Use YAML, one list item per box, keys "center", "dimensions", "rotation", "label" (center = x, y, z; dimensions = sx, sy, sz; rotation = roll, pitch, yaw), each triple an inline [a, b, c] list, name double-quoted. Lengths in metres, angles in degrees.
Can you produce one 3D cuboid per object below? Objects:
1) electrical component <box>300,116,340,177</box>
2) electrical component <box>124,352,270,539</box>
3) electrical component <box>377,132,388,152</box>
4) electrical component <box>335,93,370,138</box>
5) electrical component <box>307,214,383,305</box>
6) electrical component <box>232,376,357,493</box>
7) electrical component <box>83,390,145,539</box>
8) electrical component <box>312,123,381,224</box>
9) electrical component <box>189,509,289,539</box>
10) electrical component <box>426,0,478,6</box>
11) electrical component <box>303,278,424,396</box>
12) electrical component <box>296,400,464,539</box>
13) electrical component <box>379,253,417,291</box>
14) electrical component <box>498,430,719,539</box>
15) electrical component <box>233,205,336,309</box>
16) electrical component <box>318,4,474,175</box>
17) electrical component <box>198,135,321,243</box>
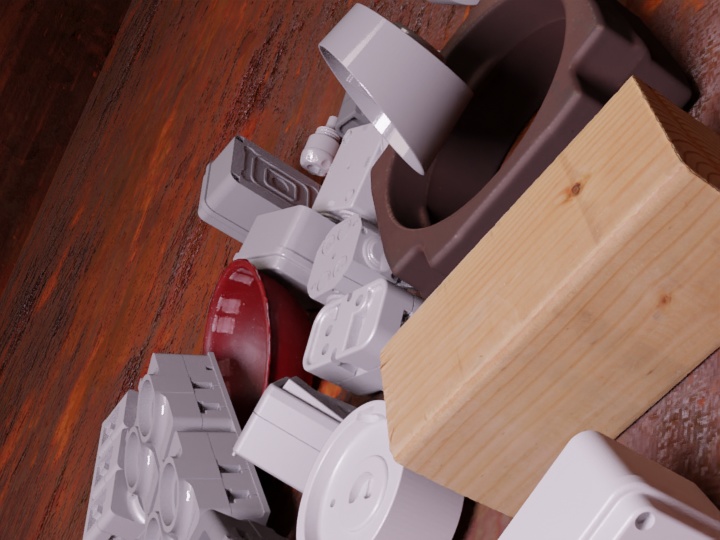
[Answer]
- center: [-0.035, -0.125, 1.069]
  dimensions: [0.035, 0.035, 0.061]
  rotation: [-21, 44, 57]
  label: "electrical component"
- center: [-0.136, 0.161, 0.842]
  dimensions: [0.186, 0.060, 0.105]
  rotation: [59, 137, 51]
  label: "electrical component"
- center: [0.055, -0.121, 0.814]
  dimensions: [0.061, 0.061, 0.096]
  rotation: [-93, 16, -51]
  label: "electrical component"
- center: [0.026, -0.151, 0.945]
  dimensions: [0.095, 0.054, 0.059]
  rotation: [-27, 41, 53]
  label: "electrical component"
- center: [0.000, 0.000, 0.835]
  dimensions: [0.080, 0.051, 0.080]
  rotation: [-46, 28, 33]
  label: "electrical component"
- center: [-0.025, 0.115, 0.716]
  dimensions: [0.061, 0.096, 0.062]
  rotation: [-61, -6, 2]
  label: "electrical component"
- center: [-0.185, 0.187, 0.961]
  dimensions: [0.061, 0.089, 0.150]
  rotation: [-49, 26, 27]
  label: "electrical component"
- center: [0.009, -0.077, 0.905]
  dimensions: [0.100, 0.048, 0.099]
  rotation: [0, 64, 64]
  label: "electrical component"
- center: [-0.091, 0.244, 0.702]
  dimensions: [0.150, 0.089, 0.062]
  rotation: [-63, 23, -2]
  label: "electrical component"
- center: [0.088, -0.271, 0.889]
  dimensions: [0.108, 0.108, 0.060]
  rotation: [-59, 29, 6]
  label: "electrical component"
- center: [0.012, 0.050, 0.744]
  dimensions: [0.095, 0.059, 0.053]
  rotation: [-28, 40, 53]
  label: "electrical component"
- center: [0.017, 0.138, 0.634]
  dimensions: [0.108, 0.060, 0.108]
  rotation: [-46, 28, 33]
  label: "electrical component"
- center: [0.041, -0.020, 0.783]
  dimensions: [0.043, 0.043, 0.062]
  rotation: [-26, 41, 54]
  label: "electrical component"
- center: [0.100, 0.135, 0.445]
  dimensions: [0.113, 0.078, 0.057]
  rotation: [-57, 21, 11]
  label: "electrical component"
- center: [-0.052, -0.008, 0.919]
  dimensions: [0.113, 0.078, 0.057]
  rotation: [-6, 56, 63]
  label: "electrical component"
- center: [0.019, -0.112, 0.652]
  dimensions: [0.064, 0.099, 0.099]
  rotation: [-52, 24, 6]
  label: "electrical component"
- center: [-0.091, -0.063, 1.016]
  dimensions: [0.057, 0.113, 0.078]
  rotation: [-44, 29, 30]
  label: "electrical component"
